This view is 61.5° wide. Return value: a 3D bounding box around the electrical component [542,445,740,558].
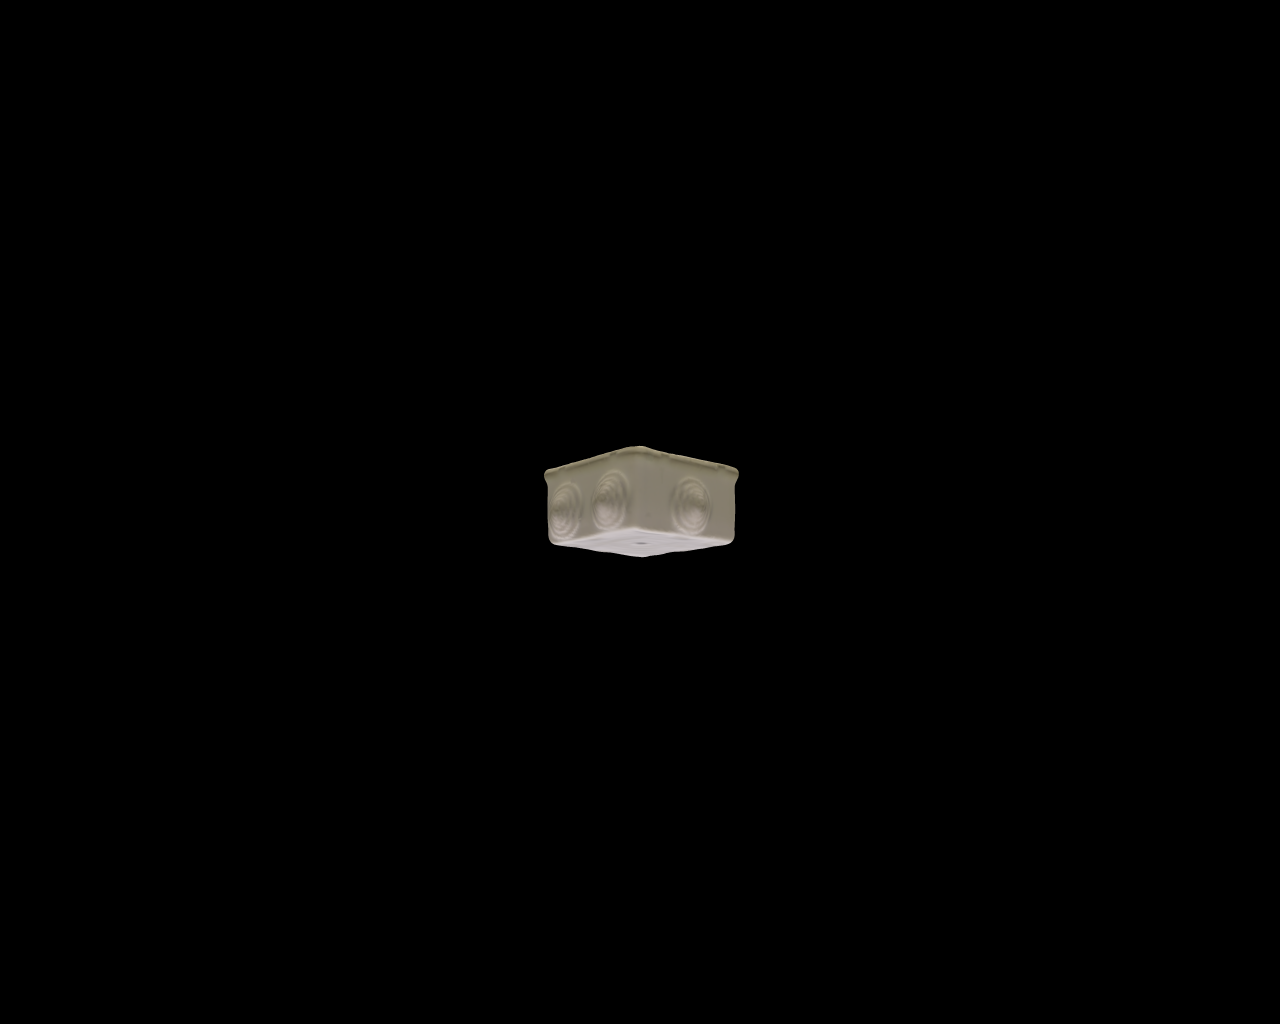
[{"bbox_3d":[0.001,-0.003,0.650,0.100,0.048,0.099,10,-14,-42],"label":"electrical component"}]
